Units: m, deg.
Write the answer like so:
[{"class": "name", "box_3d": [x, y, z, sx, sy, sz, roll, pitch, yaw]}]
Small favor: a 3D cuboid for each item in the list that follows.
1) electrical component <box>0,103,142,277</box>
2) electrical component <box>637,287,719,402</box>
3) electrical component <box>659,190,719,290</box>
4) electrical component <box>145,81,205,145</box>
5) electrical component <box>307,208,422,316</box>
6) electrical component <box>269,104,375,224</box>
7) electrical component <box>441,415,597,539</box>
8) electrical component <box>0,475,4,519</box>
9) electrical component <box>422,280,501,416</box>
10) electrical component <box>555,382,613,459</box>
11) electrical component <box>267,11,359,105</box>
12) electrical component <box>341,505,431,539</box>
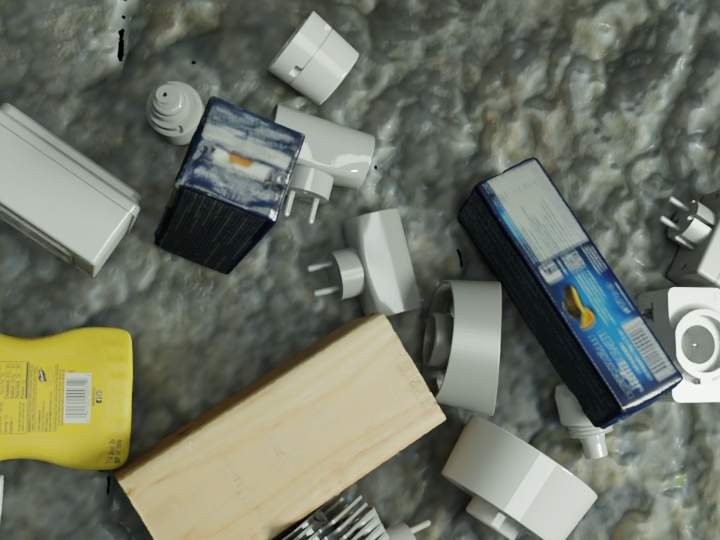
[{"class": "electrical component", "box_3d": [-0.206, -0.049, 0.714, 0.109, 0.109, 0.056, 35, 78, -9]}, {"class": "electrical component", "box_3d": [0.260, 0.060, 0.861, 0.050, 0.056, 0.089, 1, 83, -16]}, {"class": "electrical component", "box_3d": [0.279, -0.032, 0.882, 0.076, 0.047, 0.083, 31, 76, -10]}, {"class": "electrical component", "box_3d": [-0.132, -0.114, 0.762, 0.040, 0.078, 0.040, 0, 85, -1]}, {"class": "electrical component", "box_3d": [0.000, 0.000, 0.800, 0.079, 0.043, 0.077, -13, 87, -17]}, {"class": "electrical component", "box_3d": [-0.037, -0.074, 0.799, 0.077, 0.043, 0.079, 17, 79, -13]}, {"class": "electrical component", "box_3d": [0.110, 0.160, 0.782, 0.108, 0.108, 0.060, 36, 81, -9]}, {"class": "electrical component", "box_3d": [-0.276, 0.172, 0.701, 0.077, 0.043, 0.079, 5, 82, -15]}, {"class": "electrical component", "box_3d": [0.081, 0.055, 0.792, 0.064, 0.099, 0.099, 8, 81, -9]}, {"class": "electrical component", "box_3d": [0.178, 0.115, 0.838, 0.043, 0.043, 0.062, -12, 88, -17]}, {"class": "electrical component", "box_3d": [-0.034, -0.157, 0.804, 0.047, 0.055, 0.055, 38, 75, -13]}, {"class": "electrical component", "box_3d": [0.020, 0.208, 0.781, 0.079, 0.044, 0.077, -21, 90, -17]}]
